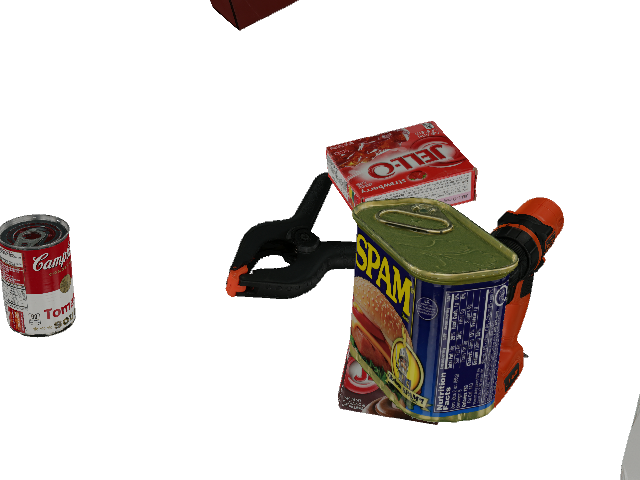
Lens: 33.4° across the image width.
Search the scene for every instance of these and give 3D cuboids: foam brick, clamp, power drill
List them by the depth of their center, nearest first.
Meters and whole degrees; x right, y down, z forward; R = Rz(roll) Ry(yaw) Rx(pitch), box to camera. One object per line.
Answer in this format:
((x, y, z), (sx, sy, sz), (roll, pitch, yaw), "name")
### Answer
((-0.058, -0.232, 0.941), (0.078, 0.051, 0.053), (-31, 47, -15), "foam brick")
((-0.018, -0.002, 0.971), (0.171, 0.039, 0.120), (-17, 51, -29), "clamp")
((0.173, 0.065, 1.021), (0.057, 0.188, 0.184), (23, 30, 21), "power drill")

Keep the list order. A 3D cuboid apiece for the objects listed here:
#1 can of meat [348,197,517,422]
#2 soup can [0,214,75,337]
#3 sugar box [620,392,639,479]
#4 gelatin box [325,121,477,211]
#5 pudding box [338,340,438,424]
((0.053, 0.034, 0.550), (0.057, 0.084, 0.102), (-6, 24, -20), "can of meat")
((-0.277, 0.035, 1.043), (0.068, 0.102, 0.068), (2, 28, -1), "soup can")
((0.314, 0.165, 0.774), (0.176, 0.093, 0.048), (16, 28, 24), "sugar box")
((0.057, -0.049, 0.764), (0.089, 0.030, 0.073), (-15, 38, -12), "gelatin box")
((0.082, 0.145, 1.160), (0.113, 0.090, 0.039), (9, 23, -2), "pudding box")
